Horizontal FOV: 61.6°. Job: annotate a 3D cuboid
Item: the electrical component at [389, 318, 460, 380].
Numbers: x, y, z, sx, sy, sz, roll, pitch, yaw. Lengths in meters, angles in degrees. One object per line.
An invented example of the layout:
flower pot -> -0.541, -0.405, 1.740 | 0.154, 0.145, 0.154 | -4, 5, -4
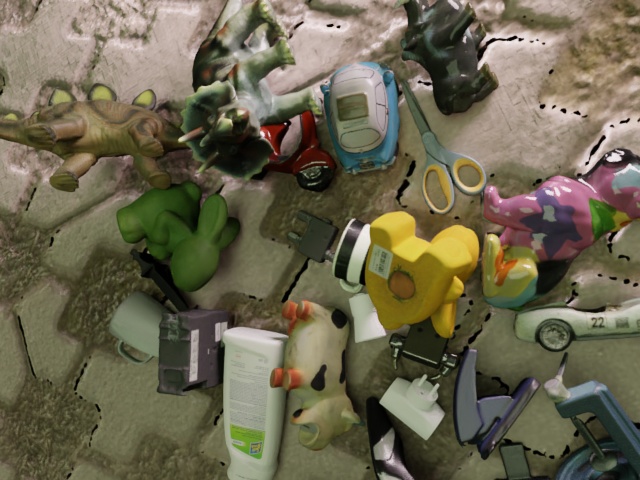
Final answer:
electrical component -> 0.140, 0.143, 0.727 | 0.102, 0.045, 0.078 | 11, 63, 18

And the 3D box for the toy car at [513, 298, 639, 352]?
toy car -> 0.335, 0.097, 0.636 | 0.202, 0.073, 0.056 | -8, 85, 20

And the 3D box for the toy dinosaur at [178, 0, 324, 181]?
toy dinosaur -> -0.123, -0.234, 0.766 | 0.192, 0.131, 0.405 | -27, 48, 7

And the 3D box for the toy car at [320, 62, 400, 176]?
toy car -> 0.052, -0.175, 0.740 | 0.109, 0.103, 0.161 | -5, 84, 18

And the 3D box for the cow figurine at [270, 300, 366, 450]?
cow figurine -> 0.001, 0.188, 0.745 | 0.085, 0.127, 0.195 | -25, 55, 61

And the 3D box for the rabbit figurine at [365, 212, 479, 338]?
rabbit figurine -> 0.146, 0.042, 0.670 | 0.122, 0.173, 0.162 | 17, 118, 36

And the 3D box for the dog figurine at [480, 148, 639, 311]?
dog figurine -> 0.304, -0.009, 0.639 | 0.219, 0.108, 0.191 | -1, 86, 18

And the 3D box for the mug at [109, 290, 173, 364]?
mug -> -0.275, 0.152, 0.863 | 0.107, 0.081, 0.109 | 28, 93, 12

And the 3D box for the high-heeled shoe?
high-heeled shoe -> 0.147, 0.307, 0.687 | 0.145, 0.086, 0.249 | -13, 56, -1

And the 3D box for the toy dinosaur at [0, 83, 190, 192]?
toy dinosaur -> -0.368, -0.167, 0.835 | 0.472, 0.199, 0.105 | 5, 127, -7

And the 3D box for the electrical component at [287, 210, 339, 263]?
electrical component -> -0.002, -0.002, 0.796 | 0.094, 0.021, 0.063 | 29, 97, 20

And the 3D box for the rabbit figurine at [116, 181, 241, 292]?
rabbit figurine -> -0.200, 0.001, 0.824 | 0.159, 0.121, 0.170 | -33, 60, -6

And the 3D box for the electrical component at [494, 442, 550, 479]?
electrical component -> 0.255, 0.320, 0.671 | 0.075, 0.047, 0.119 | -11, 85, 20

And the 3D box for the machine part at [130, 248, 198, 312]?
machine part -> -0.249, 0.072, 0.864 | 0.039, 0.084, 0.139 | -39, 83, -10

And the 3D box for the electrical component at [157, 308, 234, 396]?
electrical component -> -0.180, 0.161, 0.796 | 0.058, 0.134, 0.114 | 3, 87, 22

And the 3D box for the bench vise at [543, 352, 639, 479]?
bench vise -> 0.345, 0.243, 0.593 | 0.223, 0.129, 0.240 | -35, 93, 33

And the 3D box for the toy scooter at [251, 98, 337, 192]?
toy scooter -> -0.056, -0.150, 0.797 | 0.184, 0.075, 0.135 | 12, 90, 18

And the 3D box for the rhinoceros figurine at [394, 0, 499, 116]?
rhinoceros figurine -> 0.166, -0.261, 0.724 | 0.112, 0.073, 0.190 | -24, 81, 29

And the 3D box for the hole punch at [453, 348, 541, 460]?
hole punch -> 0.197, 0.196, 0.658 | 0.092, 0.142, 0.116 | 33, 85, 17
